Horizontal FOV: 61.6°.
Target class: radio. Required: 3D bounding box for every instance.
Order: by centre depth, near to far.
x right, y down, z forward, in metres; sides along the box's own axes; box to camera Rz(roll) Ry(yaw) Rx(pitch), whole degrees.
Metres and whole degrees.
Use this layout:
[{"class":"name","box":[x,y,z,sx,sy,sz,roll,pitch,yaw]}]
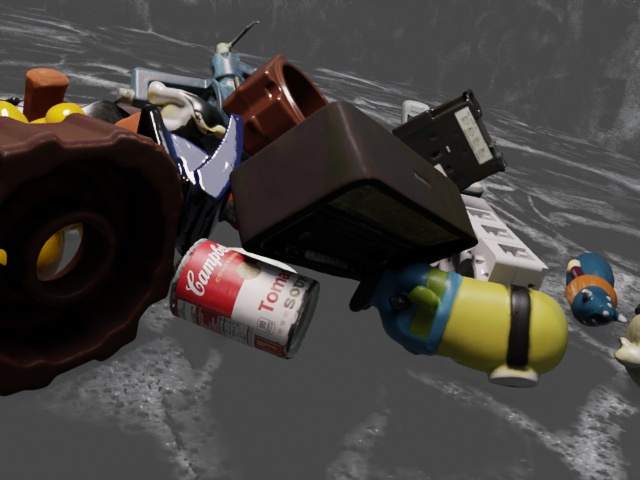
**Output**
[{"class":"radio","box":[0.037,-0.024,0.479,0.229,0.131,0.073,21,49,-52]}]

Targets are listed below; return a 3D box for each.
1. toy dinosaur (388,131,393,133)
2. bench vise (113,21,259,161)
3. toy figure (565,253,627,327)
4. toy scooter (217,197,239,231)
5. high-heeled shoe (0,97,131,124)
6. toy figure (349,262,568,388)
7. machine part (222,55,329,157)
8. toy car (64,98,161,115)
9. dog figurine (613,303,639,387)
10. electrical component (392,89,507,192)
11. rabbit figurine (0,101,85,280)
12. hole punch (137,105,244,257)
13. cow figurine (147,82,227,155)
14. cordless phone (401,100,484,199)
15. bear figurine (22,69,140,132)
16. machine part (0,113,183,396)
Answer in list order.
[{"class":"toy dinosaur","box":[0.047,-0.166,0.968,0.471,0.105,0.199,8,14,-24]},{"class":"bench vise","box":[-0.183,-0.219,0.816,0.240,0.223,0.129,2,-10,-34]},{"class":"toy figure","box":[0.329,0.064,0.647,0.064,0.057,0.154,16,27,19]},{"class":"toy scooter","box":[-0.117,-0.047,0.611,0.184,0.075,0.135,16,21,13]},{"class":"high-heeled shoe","box":[-0.367,-0.145,0.739,0.145,0.086,0.248,-9,-12,31]},{"class":"toy figure","box":[0.121,0.066,0.470,0.180,0.089,0.082,23,29,14]},{"class":"machine part","box":[-0.028,-0.145,0.738,0.201,0.087,0.201,49,22,-18]},{"class":"toy car","box":[-0.345,-0.190,0.837,0.202,0.053,0.089,-8,16,-41]},{"class":"dog figurine","box":[0.357,0.098,0.556,0.172,0.121,0.190,17,8,-2]},{"class":"electrical component","box":[0.157,-0.114,0.697,0.134,0.114,0.058,-24,4,27]},{"class":"rabbit figurine","box":[-0.220,-0.025,0.434,0.122,0.162,0.173,22,38,-14]},{"class":"hole punch","box":[-0.116,-0.049,0.495,0.092,0.142,0.116,-3,62,-32]},{"class":"cow figurine","box":[-0.146,-0.134,0.688,0.098,0.068,0.167,16,-5,17]},{"class":"cordless phone","box":[0.184,-0.136,0.865,0.147,0.088,0.184,12,65,-7]},{"class":"bear figurine","box":[-0.251,-0.127,0.660,0.196,0.132,0.120,-21,68,-49]},{"class":"machine part","box":[-0.166,0.006,0.339,0.056,0.179,0.179,22,23,26]}]
